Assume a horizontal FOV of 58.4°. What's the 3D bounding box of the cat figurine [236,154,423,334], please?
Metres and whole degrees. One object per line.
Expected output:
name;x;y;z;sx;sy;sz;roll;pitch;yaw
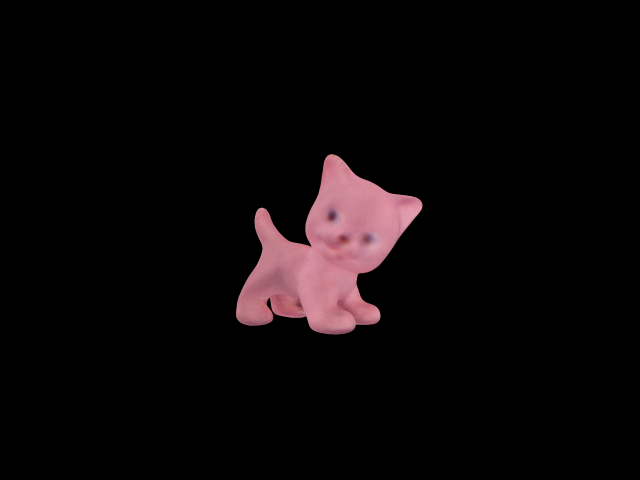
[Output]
cat figurine;0.004;0.001;0.400;0.127;0.118;0.067;0;0;32
